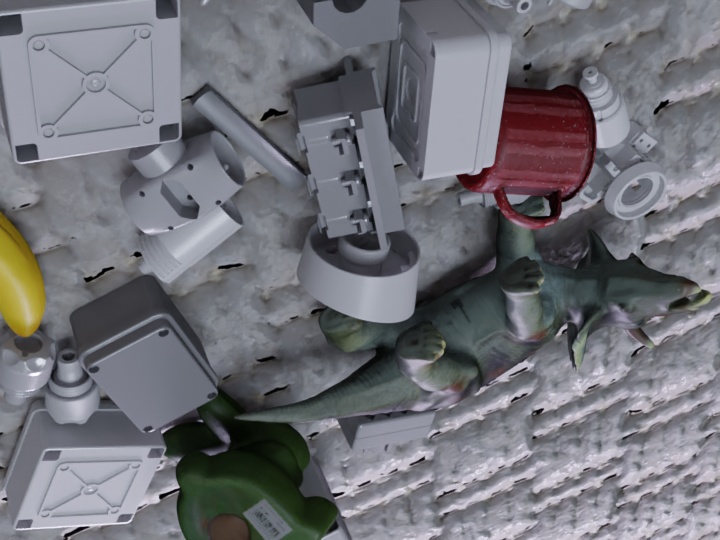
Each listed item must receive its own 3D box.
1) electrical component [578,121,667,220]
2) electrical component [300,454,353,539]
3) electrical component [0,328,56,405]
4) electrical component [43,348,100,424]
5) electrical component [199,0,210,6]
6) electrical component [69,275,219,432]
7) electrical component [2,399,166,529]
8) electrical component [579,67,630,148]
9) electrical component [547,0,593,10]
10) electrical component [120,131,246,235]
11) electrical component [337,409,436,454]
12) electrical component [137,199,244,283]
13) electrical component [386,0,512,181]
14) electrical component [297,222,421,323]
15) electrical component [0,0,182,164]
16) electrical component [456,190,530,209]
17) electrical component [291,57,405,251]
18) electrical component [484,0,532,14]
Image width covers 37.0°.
[{"bbox_3d":[0.227,-0.081,0.928,0.058,0.057,0.078,22,118,-42],"label":"electrical component"},{"bbox_3d":[-0.076,0.246,1.050,0.109,0.108,0.056,-26,136,-3],"label":"electrical component"},{"bbox_3d":[-0.259,0.077,0.823,0.043,0.043,0.062,1,132,-30],"label":"electrical component"},{"bbox_3d":[-0.229,0.089,0.853,0.043,0.043,0.062,-10,135,-21],"label":"electrical component"},{"bbox_3d":[-0.070,-0.190,0.633,0.079,0.077,0.044,-44,138,17],"label":"electrical component"},{"bbox_3d":[-0.170,0.069,0.855,0.078,0.057,0.113,-28,139,-2],"label":"electrical component"},{"bbox_3d":[-0.235,0.165,0.916,0.109,0.056,0.108,5,129,-33],"label":"electrical component"},{"bbox_3d":[0.193,-0.133,0.868,0.040,0.040,0.078,-31,140,2],"label":"electrical component"},{"bbox_3d":[0.159,-0.221,0.759,0.040,0.040,0.078,4,130,-32],"label":"electrical component"},{"bbox_3d":[-0.132,-0.073,0.740,0.077,0.043,0.079,-26,123,16],"label":"electrical component"},{"bbox_3d":[0.021,0.154,1.056,0.083,0.047,0.075,-7,134,-25],"label":"electrical component"},{"bbox_3d":[-0.130,-0.025,0.792,0.081,0.043,0.043,-38,139,9],"label":"electrical component"},{"bbox_3d":[0.061,-0.129,0.763,0.057,0.078,0.113,-11,131,-17],"label":"electrical component"},{"bbox_3d":[0.000,0.000,0.853,0.099,0.099,0.064,-6,128,-24],"label":"electrical component"},{"bbox_3d":[-0.167,-0.128,0.656,0.109,0.056,0.108,-11,136,-20],"label":"electrical component"},{"bbox_3d":[0.110,-0.067,0.894,0.061,0.035,0.035,-17,138,-10],"label":"electrical component"},{"bbox_3d":[-0.008,-0.080,0.784,0.063,0.078,0.121,-11,138,2],"label":"electrical component"},{"bbox_3d":[0.098,-0.195,0.734,0.035,0.061,0.035,-16,138,-15],"label":"electrical component"}]
